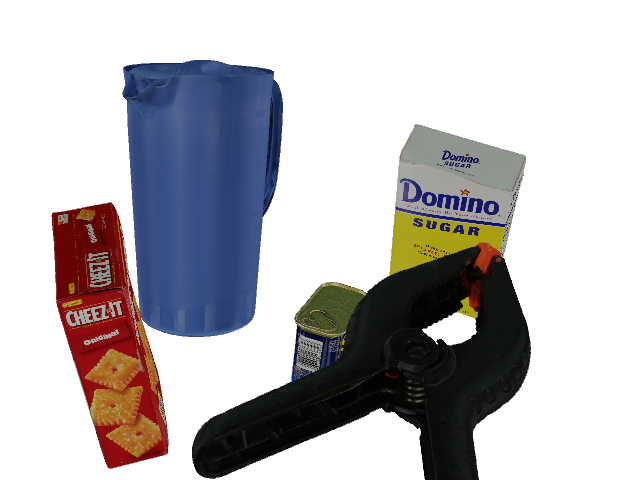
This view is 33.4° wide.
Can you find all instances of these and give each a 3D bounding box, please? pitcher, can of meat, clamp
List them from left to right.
[{"bbox_3d":[-0.104,-0.043,0.980,0.149,0.243,0.145,0,14,-8],"label":"pitcher"},{"bbox_3d":[0.009,0.106,1.136,0.057,0.084,0.102,16,29,16],"label":"can of meat"},{"bbox_3d":[0.045,0.065,0.437,0.120,0.039,0.171,32,52,22],"label":"clamp"}]

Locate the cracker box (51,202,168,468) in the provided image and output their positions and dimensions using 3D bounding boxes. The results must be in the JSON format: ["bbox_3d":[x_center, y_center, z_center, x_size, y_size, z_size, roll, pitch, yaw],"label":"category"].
[{"bbox_3d":[-0.212,0.094,1.077,0.072,0.214,0.164,-12,34,-9],"label":"cracker box"}]

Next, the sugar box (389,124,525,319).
[{"bbox_3d":[0.108,-0.010,0.878,0.093,0.048,0.176,18,-33,14],"label":"sugar box"}]
